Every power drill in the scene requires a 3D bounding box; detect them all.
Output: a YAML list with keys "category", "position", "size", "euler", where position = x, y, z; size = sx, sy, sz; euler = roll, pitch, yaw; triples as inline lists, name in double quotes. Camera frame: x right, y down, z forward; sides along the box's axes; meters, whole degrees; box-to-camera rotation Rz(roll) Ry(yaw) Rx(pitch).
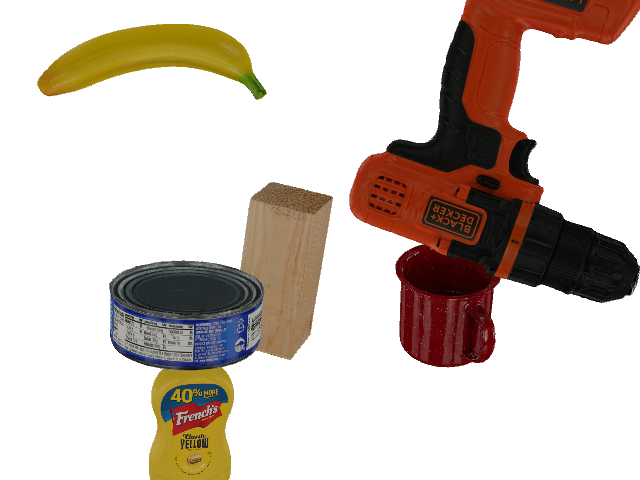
- category: "power drill"
  position: [0.128, -0.069, 0.653]
  size: [0.184, 0.188, 0.057]
  euler: [20, 6, 6]

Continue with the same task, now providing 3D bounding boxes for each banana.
- category: "banana"
  position: [-0.147, -0.159, 0.938]
  size: [0.197, 0.069, 0.037]
  euler: [-1, -34, -4]

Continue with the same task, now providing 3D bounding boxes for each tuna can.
- category: "tuna can"
  position: [-0.075, 0.041, 0.598]
  size: [0.086, 0.034, 0.086]
  euler: [4, 18, -1]

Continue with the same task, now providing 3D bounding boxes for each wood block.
- category: "wood block"
  position: [-0.052, 0.039, 1.418]
  size: [0.090, 0.206, 0.090]
  euler: [14, 22, 12]

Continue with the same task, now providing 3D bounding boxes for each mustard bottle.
- category: "mustard bottle"
  position: [-0.150, 0.196, 1.252]
  size: [0.096, 0.192, 0.058]
  euler: [0, 16, -15]

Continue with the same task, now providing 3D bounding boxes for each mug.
- category: "mug"
  position: [0.118, 0.065, 0.949]
  size: [0.093, 0.081, 0.117]
  euler: [-16, 34, -24]
